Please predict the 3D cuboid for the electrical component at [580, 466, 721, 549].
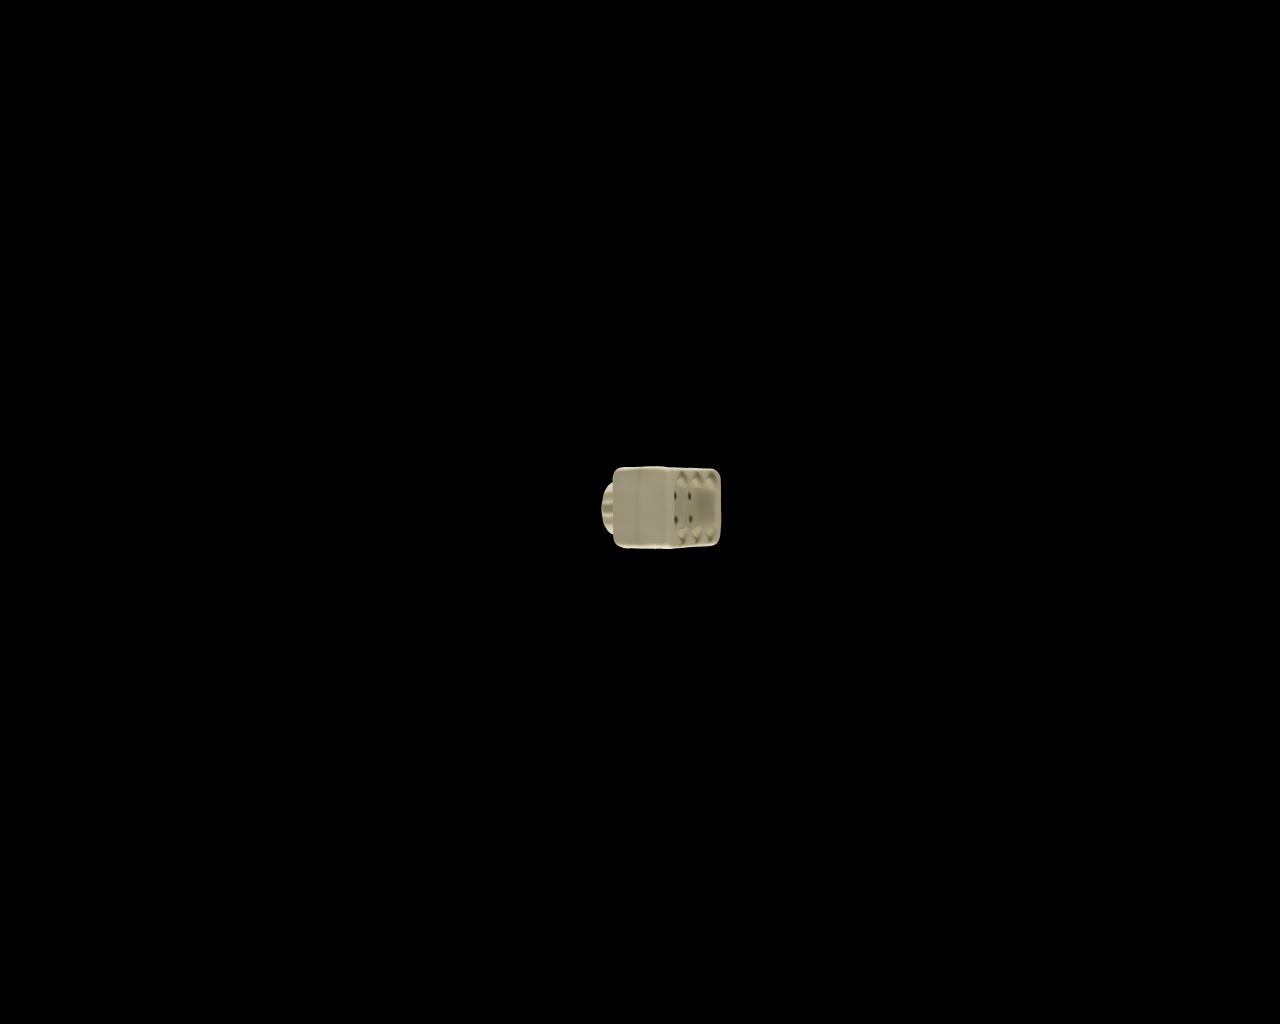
[{"bbox_3d":[0.001,-0.003,0.650,0.077,0.047,0.066,0,0,32],"label":"electrical component"}]
